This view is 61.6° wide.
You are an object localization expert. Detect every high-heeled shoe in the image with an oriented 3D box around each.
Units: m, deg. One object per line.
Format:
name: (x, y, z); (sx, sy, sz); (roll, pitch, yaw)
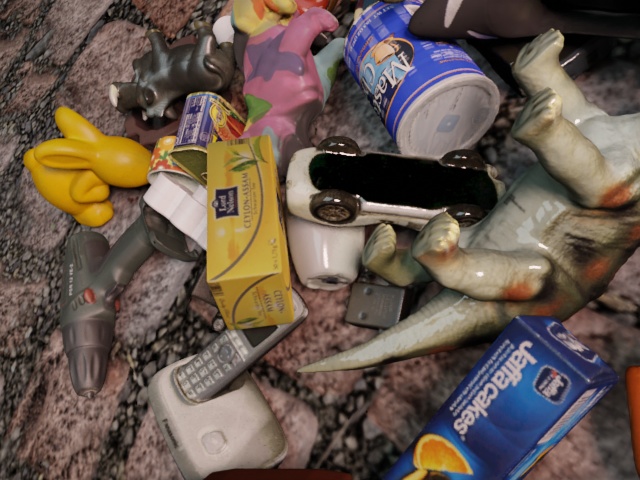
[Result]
high-heeled shoe: (0.187, -0.164, 0.401); (0.249, 0.086, 0.145); (-14, 55, 27)

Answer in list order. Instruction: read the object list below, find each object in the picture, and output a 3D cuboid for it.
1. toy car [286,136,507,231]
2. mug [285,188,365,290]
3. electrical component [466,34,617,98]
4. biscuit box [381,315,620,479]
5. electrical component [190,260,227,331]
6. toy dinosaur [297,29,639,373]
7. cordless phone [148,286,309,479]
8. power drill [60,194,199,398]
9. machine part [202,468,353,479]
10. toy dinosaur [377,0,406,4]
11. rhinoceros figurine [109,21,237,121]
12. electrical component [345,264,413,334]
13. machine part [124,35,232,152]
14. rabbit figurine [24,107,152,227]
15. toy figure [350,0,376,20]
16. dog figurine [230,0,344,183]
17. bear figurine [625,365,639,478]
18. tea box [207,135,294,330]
toy car: (0.070, -0.045, 0.486); (0.202, 0.056, 0.073); (6, 63, -4)
mug: (-0.001, -0.002, 0.544); (0.109, 0.081, 0.107); (-36, 48, 47)
electrical component: (0.211, -0.205, 0.506); (0.115, 0.058, 0.134); (-40, 53, 15)
biscuit box: (0.114, 0.145, 0.381); (0.063, 0.059, 0.202); (48, 117, 37)
electrical component: (-0.096, 0.049, 0.591); (0.102, 0.078, 0.045); (-58, 16, -7)
toy dinosaur: (0.168, -0.001, 0.400); (0.404, 0.192, 0.131); (-51, 14, 26)
cordless phone: (-0.064, 0.143, 0.524); (0.184, 0.088, 0.147); (-43, 53, 1)
power drill: (-0.252, 0.055, 0.689); (0.207, 0.086, 0.232); (-43, 50, 20)
machine part: (-0.028, 0.277, 0.385); (0.202, 0.087, 0.201); (-13, 93, 26)
toy dinosaur: (0.121, -0.395, 0.557); (0.105, 0.198, 0.471); (-6, 65, 34)
rhinoceros figurine: (-0.191, -0.209, 0.698); (0.190, 0.073, 0.112); (-5, 79, 27)
electrical component: (0.054, 0.064, 0.514); (0.063, 0.021, 0.094); (3, 73, 34)
machine part: (-0.204, -0.204, 0.776); (0.179, 0.056, 0.179); (-12, 65, 27)
rabbit figurine: (-0.311, -0.109, 0.748); (0.173, 0.162, 0.122); (-2, 58, 26)
toy figure: (0.066, -0.274, 0.625); (0.058, 0.064, 0.154); (-24, 59, 36)
dog figurine: (-0.063, -0.170, 0.632); (0.192, 0.108, 0.219); (33, 94, 22)
bear figurine: (0.224, 0.146, 0.304); (0.120, 0.131, 0.196); (26, 78, 16)
tea box: (-0.069, -0.009, 0.529); (0.068, 0.098, 0.170); (-7, 55, -1)
